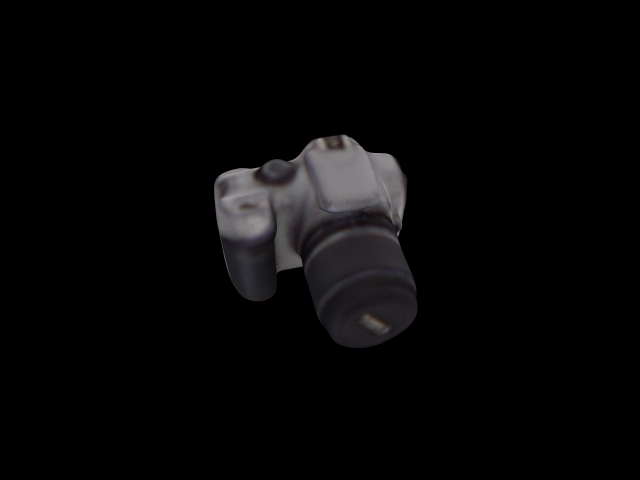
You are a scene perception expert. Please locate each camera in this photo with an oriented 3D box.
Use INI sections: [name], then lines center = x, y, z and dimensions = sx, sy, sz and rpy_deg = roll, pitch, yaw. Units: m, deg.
[camera]
center = 0.004, 0.001, 0.400
dimensions = 0.143, 0.101, 0.136
rpy_deg = -11, 50, -9
